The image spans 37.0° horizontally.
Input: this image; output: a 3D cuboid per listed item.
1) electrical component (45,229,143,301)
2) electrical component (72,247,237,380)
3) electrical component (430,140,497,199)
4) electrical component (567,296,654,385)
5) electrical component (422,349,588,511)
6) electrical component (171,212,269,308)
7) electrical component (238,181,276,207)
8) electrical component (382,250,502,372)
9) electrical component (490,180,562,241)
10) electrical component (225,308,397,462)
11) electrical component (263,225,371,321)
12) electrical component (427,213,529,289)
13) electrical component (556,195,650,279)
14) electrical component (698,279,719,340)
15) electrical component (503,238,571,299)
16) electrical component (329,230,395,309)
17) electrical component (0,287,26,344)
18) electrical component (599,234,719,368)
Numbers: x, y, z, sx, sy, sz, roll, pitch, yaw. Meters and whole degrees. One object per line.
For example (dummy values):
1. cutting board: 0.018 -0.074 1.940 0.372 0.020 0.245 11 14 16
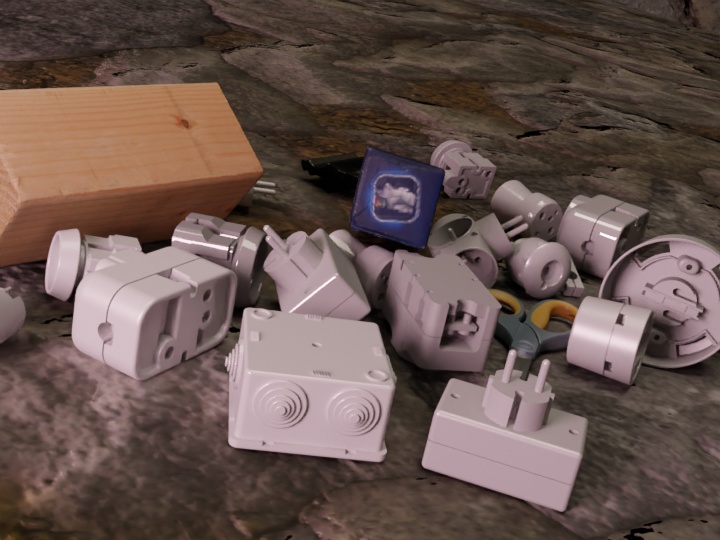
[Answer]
1. electrical component: -0.176 -0.001 0.712 0.055 0.048 0.066 10 21 -26
2. electrical component: -0.129 0.023 0.664 0.059 0.053 0.095 22 24 24
3. electrical component: 0.104 -0.103 1.108 0.066 0.048 0.055 -1 33 -29
4. electrical component: 0.176 0.048 0.760 0.047 0.055 0.055 17 22 21
5. electrical component: 0.086 0.081 0.602 0.083 0.075 0.047 16 22 11
6. electrical component: -0.097 -0.005 0.747 0.057 0.058 0.078 11 21 6
7. electrical component: -0.112 -0.076 0.928 0.079 0.044 0.077 8 22 -8
8. electrical component: 0.053 0.030 0.735 0.050 0.055 0.089 4 23 -19
9. electrical component: 0.157 -0.055 1.015 0.045 0.045 0.055 -6 28 -37
10. electrical component: -0.029 0.063 0.622 0.100 0.048 0.099 7 22 -10
11. electrical component: -0.039 0.000 0.727 0.075 0.047 0.083 48 8 -24
12. electrical component: 0.099 -0.021 0.872 0.079 0.044 0.077 -28 23 7
13. electrical component: 0.218 -0.033 0.980 0.059 0.053 0.095 22 24 25
14. electrical component: 0.277 0.036 0.853 0.077 0.043 0.079 1 24 -26
15. electrical component: 0.141 -0.007 0.891 0.048 0.048 0.062 -1 18 -28
16. electrical component: 0.000 0.000 0.799 0.055 0.045 0.045 26 25 31
17. electrical component: -0.220 0.029 0.622 0.040 0.040 0.046 14 16 7
18. electrical component: 0.231 0.021 0.797 0.099 0.099 0.064 18 16 16
